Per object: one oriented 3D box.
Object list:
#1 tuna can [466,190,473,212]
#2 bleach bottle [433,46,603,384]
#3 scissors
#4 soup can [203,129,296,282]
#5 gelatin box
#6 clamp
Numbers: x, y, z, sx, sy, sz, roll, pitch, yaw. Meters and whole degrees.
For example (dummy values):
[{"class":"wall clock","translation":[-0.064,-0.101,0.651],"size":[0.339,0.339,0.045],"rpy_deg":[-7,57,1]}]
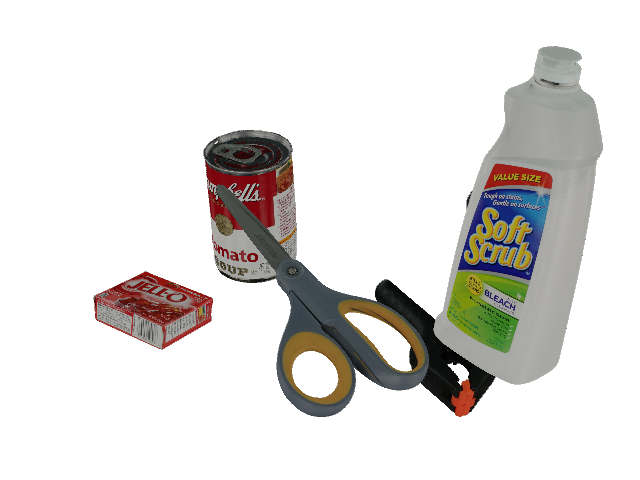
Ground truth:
[{"class":"tuna can","translation":[0.206,-0.028,1.220],"size":[0.033,0.086,0.086],"rpy_deg":[-31,13,-23]},{"class":"bleach bottle","translation":[0.147,-0.021,0.783],"size":[0.067,0.251,0.103],"rpy_deg":[-21,39,-36]},{"class":"scissors","translation":[-0.025,0.037,0.652],"size":[0.202,0.016,0.096],"rpy_deg":[34,55,27]},{"class":"soup can","translation":[-0.054,-0.027,0.838],"size":[0.068,0.102,0.068],"rpy_deg":[-1,33,1]},{"class":"gelatin box","translation":[-0.160,0.064,1.020],"size":[0.089,0.030,0.073],"rpy_deg":[20,28,29]},{"class":"clamp","translation":[0.127,0.090,0.977],"size":[0.120,0.039,0.171],"rpy_deg":[-8,40,-9]}]
